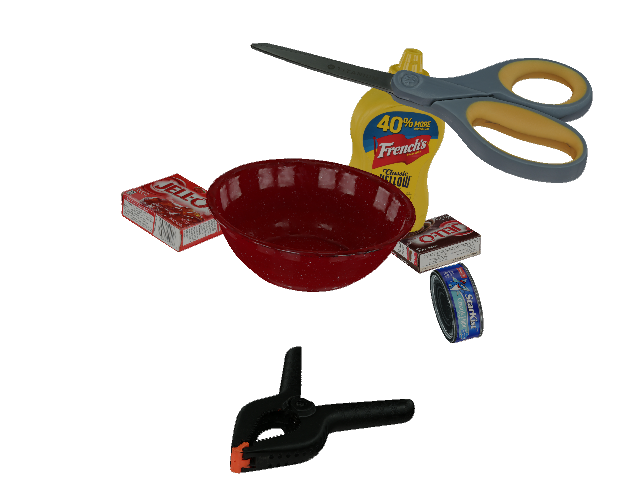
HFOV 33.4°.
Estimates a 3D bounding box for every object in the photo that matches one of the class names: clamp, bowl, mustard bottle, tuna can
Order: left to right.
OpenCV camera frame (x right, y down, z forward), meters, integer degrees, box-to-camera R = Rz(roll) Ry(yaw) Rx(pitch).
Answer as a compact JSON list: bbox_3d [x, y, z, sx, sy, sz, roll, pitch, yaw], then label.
[{"bbox_3d":[-0.009,-0.006,0.828,0.162,0.055,0.162,5,28,-3],"label":"bowl"},{"bbox_3d":[-0.011,0.182,1.089,0.165,0.036,0.209,18,28,25],"label":"clamp"},{"bbox_3d":[0.076,-0.102,1.091,0.096,0.192,0.058,4,27,-13],"label":"mustard bottle"},{"bbox_3d":[0.150,0.070,1.184,0.033,0.086,0.086,-14,2,-8],"label":"tuna can"}]

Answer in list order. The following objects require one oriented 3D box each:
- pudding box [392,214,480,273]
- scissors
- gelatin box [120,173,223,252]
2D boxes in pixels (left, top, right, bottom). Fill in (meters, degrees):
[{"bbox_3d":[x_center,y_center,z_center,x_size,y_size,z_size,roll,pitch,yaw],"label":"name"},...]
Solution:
[{"bbox_3d":[0.170,0.004,1.600,0.113,0.039,0.090,-18,29,-22],"label":"pudding box"},{"bbox_3d":[0.067,-0.095,0.612,0.202,0.016,0.096,30,55,21],"label":"scissors"},{"bbox_3d":[-0.139,-0.029,1.042,0.089,0.030,0.073,30,36,32],"label":"gelatin box"}]
